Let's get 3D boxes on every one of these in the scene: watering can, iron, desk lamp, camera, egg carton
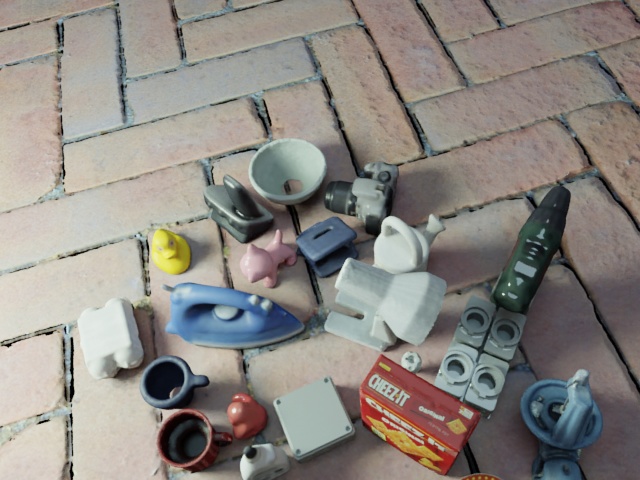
[{"bbox_3d":[0.154,0.017,1.054,0.100,0.194,0.173,26,65,20],"label":"watering can"},{"bbox_3d":[-0.162,0.124,1.052,0.258,0.141,0.118,3,60,8],"label":"iron"},{"bbox_3d":[0.106,0.114,0.990,0.202,0.214,0.118,17,62,15],"label":"desk lamp"},{"bbox_3d":[0.085,-0.100,1.185,0.136,0.101,0.143,12,61,12],"label":"camera"},{"bbox_3d":[-0.394,0.185,1.081,0.107,0.069,0.150,-22,60,-8],"label":"egg carton"}]

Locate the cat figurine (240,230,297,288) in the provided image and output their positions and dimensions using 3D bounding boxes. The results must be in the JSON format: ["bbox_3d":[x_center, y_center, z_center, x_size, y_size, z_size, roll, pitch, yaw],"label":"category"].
[{"bbox_3d":[-0.108,0.035,1.113,0.067,0.118,0.128,29,66,21],"label":"cat figurine"}]

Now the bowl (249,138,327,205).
[{"bbox_3d":[-0.066,-0.135,1.236,0.167,0.075,0.167,-2,59,4],"label":"bowl"}]

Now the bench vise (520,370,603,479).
[{"bbox_3d":[0.379,0.291,0.855,0.121,0.220,0.207,-12,59,-1],"label":"bench vise"}]

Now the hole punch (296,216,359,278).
[{"bbox_3d":[0.010,0.004,1.136,0.109,0.091,0.101,-31,61,-12],"label":"hole punch"}]

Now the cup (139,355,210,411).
[{"bbox_3d":[-0.244,0.259,1.007,0.117,0.095,0.091,-4,59,3],"label":"cup"}]

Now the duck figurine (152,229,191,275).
[{"bbox_3d":[-0.313,0.011,1.167,0.077,0.086,0.104,-29,61,-11],"label":"duck figurine"}]

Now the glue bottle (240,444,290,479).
[{"bbox_3d":[-0.095,0.345,0.896,0.078,0.173,0.037,-21,59,-7],"label":"glue bottle"}]

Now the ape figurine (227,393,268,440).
[{"bbox_3d":[-0.131,0.298,0.975,0.076,0.092,0.078,11,61,12],"label":"ape figurine"}]

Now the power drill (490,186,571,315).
[{"bbox_3d":[0.366,0.041,1.011,0.075,0.209,0.230,24,64,19],"label":"power drill"}]

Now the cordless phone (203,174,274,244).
[{"bbox_3d":[-0.177,-0.091,1.156,0.147,0.185,0.094,33,68,22],"label":"cordless phone"}]
